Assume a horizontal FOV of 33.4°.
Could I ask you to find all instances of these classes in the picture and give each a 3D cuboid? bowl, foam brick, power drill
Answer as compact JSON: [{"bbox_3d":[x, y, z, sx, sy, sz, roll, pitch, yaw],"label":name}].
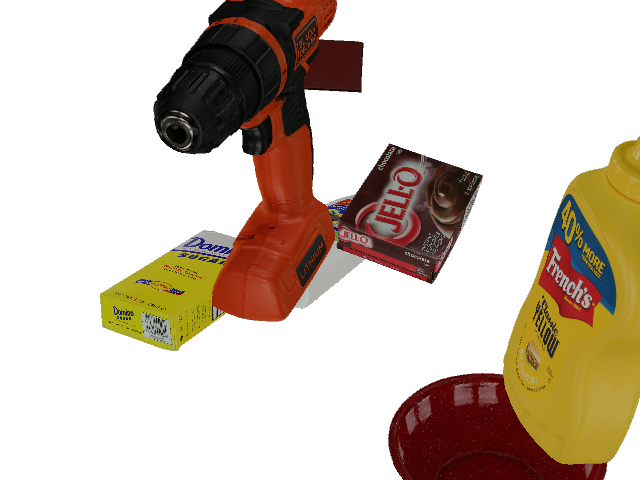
[{"bbox_3d":[0.131,0.172,0.809,0.162,0.055,0.162,-1,33,0],"label":"bowl"},{"bbox_3d":[0.002,-0.180,1.092,0.078,0.051,0.053,2,11,-8],"label":"foam brick"},{"bbox_3d":[-0.036,-0.047,0.622,0.057,0.188,0.184,13,38,18],"label":"power drill"}]

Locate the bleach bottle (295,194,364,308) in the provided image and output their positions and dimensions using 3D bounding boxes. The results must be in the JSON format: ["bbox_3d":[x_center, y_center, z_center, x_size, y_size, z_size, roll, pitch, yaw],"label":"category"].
[{"bbox_3d":[0.019,-0.010,1.296,0.103,0.068,0.250,21,37,29],"label":"bleach bottle"}]

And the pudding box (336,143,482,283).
[{"bbox_3d":[0.076,-0.025,0.907,0.090,0.039,0.113,21,48,15],"label":"pudding box"}]

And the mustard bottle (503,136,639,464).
[{"bbox_3d":[0.149,0.021,0.555,0.058,0.192,0.096,2,39,-12],"label":"mustard bottle"}]

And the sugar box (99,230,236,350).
[{"bbox_3d":[-0.133,0.046,1.097,0.093,0.048,0.176,16,32,26],"label":"sugar box"}]
